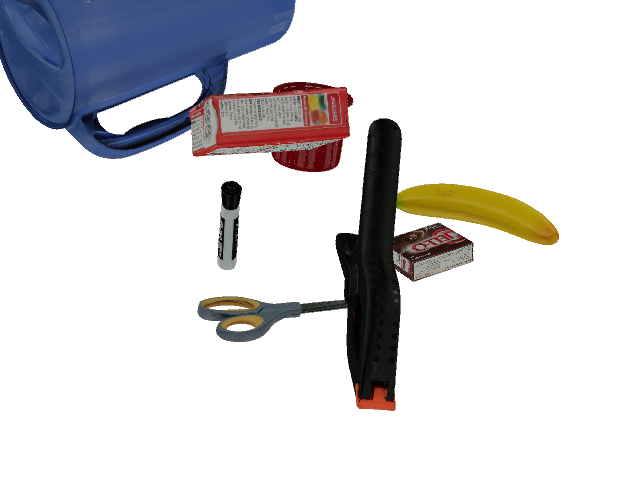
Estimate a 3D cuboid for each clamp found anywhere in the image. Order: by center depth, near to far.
[{"bbox_3d":[0.039,0.025,0.799,0.036,0.210,0.165,4,-42,-7],"label":"clamp"}]

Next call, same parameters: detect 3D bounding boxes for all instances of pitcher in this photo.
[{"bbox_3d":[-0.138,-0.181,0.902,0.242,0.149,0.145,-25,43,-34],"label":"pitcher"}]

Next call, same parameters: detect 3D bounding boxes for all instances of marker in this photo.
[{"bbox_3d":[-0.087,-0.014,1.012,0.020,0.020,0.121,0,-37,-8],"label":"marker"}]

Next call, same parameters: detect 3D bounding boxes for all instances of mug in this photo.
[{"bbox_3d":[-0.008,-0.134,1.245,0.093,0.081,0.117,17,27,18],"label":"mug"}]

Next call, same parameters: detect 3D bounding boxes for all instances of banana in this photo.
[{"bbox_3d":[0.162,-0.029,1.132,0.198,0.037,0.069,10,39,25],"label":"banana"}]

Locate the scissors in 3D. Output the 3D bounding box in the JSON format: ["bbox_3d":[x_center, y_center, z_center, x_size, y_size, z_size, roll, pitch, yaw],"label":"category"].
[{"bbox_3d":[-0.037,0.087,1.204,0.201,0.016,0.096,2,25,-8],"label":"scissors"}]

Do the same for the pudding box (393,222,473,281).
[{"bbox_3d":[0.160,0.016,1.608,0.113,0.039,0.090,-19,28,-23],"label":"pudding box"}]

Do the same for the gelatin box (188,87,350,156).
[{"bbox_3d":[-0.031,-0.065,0.592,0.073,0.030,0.089,-5,3,-14],"label":"gelatin box"}]
